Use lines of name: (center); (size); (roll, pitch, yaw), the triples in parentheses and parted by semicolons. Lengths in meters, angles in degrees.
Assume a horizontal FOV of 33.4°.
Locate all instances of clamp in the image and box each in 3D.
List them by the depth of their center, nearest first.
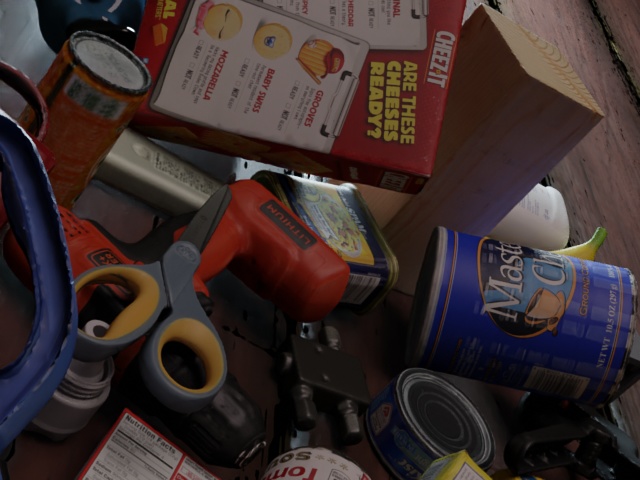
clamp: (0.197, 0.152, 0.745); (0.164, 0.036, 0.210); (28, 9, 1)

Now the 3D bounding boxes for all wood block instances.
wood block: (0.100, -0.062, 0.814); (0.090, 0.206, 0.091); (20, 35, -35)

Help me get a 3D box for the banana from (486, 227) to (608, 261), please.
banana: (0.161, 0.010, 0.937); (0.197, 0.037, 0.069); (10, 67, -17)

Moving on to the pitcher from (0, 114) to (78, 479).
pitcher: (-0.178, 0.051, 0.396); (0.144, 0.149, 0.243); (20, 37, -53)

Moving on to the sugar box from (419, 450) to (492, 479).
sugar box: (0.109, 0.209, 0.584); (0.176, 0.048, 0.093); (44, 62, 0)

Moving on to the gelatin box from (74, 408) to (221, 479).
gelatin box: (-0.086, 0.133, 0.505); (0.073, 0.030, 0.089); (37, 28, -6)

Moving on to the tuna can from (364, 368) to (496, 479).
tuna can: (0.073, 0.126, 0.701); (0.086, 0.034, 0.086); (30, 30, -19)

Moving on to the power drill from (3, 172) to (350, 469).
power drill: (-0.062, 0.035, 0.617); (0.184, 0.057, 0.187); (43, 30, 16)

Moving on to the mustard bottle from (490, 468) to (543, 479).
mustard bottle: (0.149, 0.192, 0.678); (0.191, 0.058, 0.096); (23, 24, -28)

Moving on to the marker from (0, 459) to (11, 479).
marker: (-0.128, 0.144, 0.449); (0.020, 0.020, 0.121); (9, 42, -45)

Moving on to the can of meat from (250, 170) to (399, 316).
can of meat: (-0.005, 0.001, 0.757); (0.083, 0.058, 0.102); (10, 41, -41)

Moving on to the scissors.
scissors: (-0.063, 0.027, 0.559); (0.096, 0.016, 0.201); (43, 29, 6)

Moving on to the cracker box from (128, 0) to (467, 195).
cracker box: (-0.015, -0.135, 0.747); (0.213, 0.164, 0.072); (12, -9, -1)

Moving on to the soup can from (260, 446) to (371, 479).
soup can: (-0.012, 0.156, 0.521); (0.068, 0.069, 0.102); (40, 28, -4)

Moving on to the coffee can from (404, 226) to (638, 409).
coffee can: (0.139, 0.055, 0.758); (0.140, 0.103, 0.102); (12, 32, 1)

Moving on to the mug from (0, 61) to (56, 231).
mug: (-0.187, -0.045, 0.556); (0.081, 0.093, 0.117); (40, 54, -12)

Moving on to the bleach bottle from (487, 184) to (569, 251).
bleach bottle: (0.112, -0.064, 0.984); (0.250, 0.068, 0.102); (31, 29, -15)
